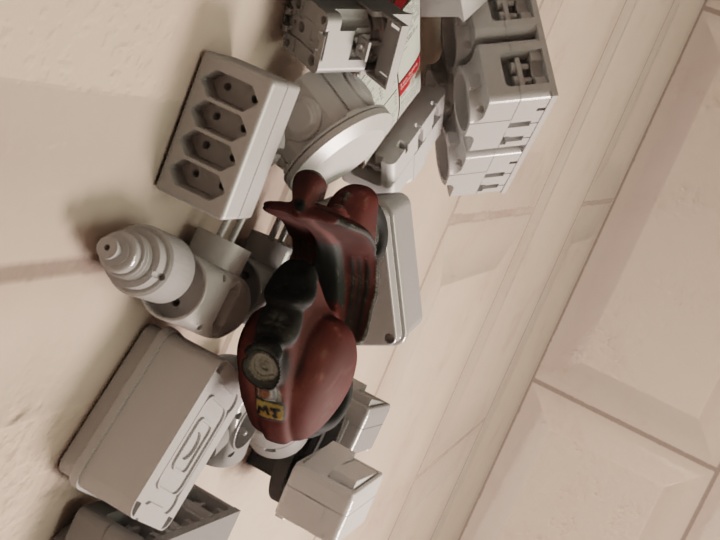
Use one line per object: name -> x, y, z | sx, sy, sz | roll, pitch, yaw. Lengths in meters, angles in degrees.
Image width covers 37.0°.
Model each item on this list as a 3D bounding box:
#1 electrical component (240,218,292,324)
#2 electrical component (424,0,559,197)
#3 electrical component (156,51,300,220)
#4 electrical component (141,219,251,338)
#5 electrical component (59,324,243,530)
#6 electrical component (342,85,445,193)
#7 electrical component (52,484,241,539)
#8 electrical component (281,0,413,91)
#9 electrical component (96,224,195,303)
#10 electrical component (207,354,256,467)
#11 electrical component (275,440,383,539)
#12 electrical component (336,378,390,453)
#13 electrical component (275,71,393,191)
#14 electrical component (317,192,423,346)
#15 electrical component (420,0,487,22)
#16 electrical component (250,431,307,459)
electrical component -> -0.067, -0.002, 0.747 | 0.079, 0.043, 0.077 | -66, 163, 4
electrical component -> 0.099, -0.143, 0.879 | 0.186, 0.060, 0.105 | 104, -22, -71
electrical component -> -0.068, -0.077, 0.627 | 0.083, 0.047, 0.076 | -68, 163, 12
electrical component -> -0.093, -0.001, 0.670 | 0.079, 0.043, 0.077 | -64, 163, -3
electrical component -> -0.129, 0.099, 0.685 | 0.113, 0.057, 0.078 | -60, 163, -15
electrical component -> 0.026, -0.106, 0.862 | 0.089, 0.050, 0.055 | -56, 162, -28
electrical component -> -0.156, 0.203, 0.748 | 0.089, 0.062, 0.150 | -65, 163, 5
electrical component -> -0.010, -0.146, 0.659 | 0.064, 0.081, 0.042 | -10, 129, -34
electrical component -> -0.120, -0.005, 0.587 | 0.040, 0.040, 0.078 | -63, 164, -2
electrical component -> -0.109, 0.113, 0.787 | 0.079, 0.044, 0.077 | -44, 154, -50
electrical component -> -0.023, 0.196, 0.965 | 0.061, 0.062, 0.096 | -68, 163, 11
electrical component -> -0.015, 0.145, 1.085 | 0.061, 0.062, 0.096 | -65, 163, 4
electrical component -> -0.023, -0.091, 0.691 | 0.080, 0.051, 0.080 | -35, 170, -7
electrical component -> 0.000, 0.000, 0.832 | 0.057, 0.078, 0.113 | -34, 120, -64
electrical component -> 0.058, -0.215, 0.769 | 0.042, 0.081, 0.063 | -48, 135, -44
electrical component -> -0.072, 0.123, 0.899 | 0.055, 0.055, 0.047 | -56, 158, -24
